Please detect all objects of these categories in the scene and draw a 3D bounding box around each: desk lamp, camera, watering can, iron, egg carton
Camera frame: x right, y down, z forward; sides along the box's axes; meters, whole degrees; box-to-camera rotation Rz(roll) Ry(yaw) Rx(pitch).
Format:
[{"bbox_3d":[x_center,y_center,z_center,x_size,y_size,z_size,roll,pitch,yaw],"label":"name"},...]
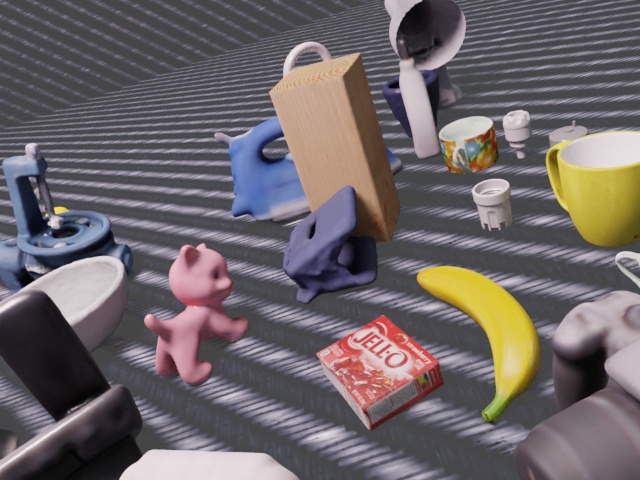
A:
[{"bbox_3d":[0.174,-0.332,0.998,0.118,0.214,0.203,-20,28,0],"label":"desk lamp"},{"bbox_3d":[0.177,0.101,0.337,0.137,0.101,0.143,-24,28,-8],"label":"camera"},{"bbox_3d":[-0.007,-0.228,0.949,0.172,0.194,0.101,9,39,42],"label":"watering can"},{"bbox_3d":[-0.019,-0.126,0.830,0.258,0.142,0.118,-19,28,2],"label":"iron"},{"bbox_3d":[-0.079,0.193,0.370,0.150,0.069,0.107,-8,30,22],"label":"egg carton"}]

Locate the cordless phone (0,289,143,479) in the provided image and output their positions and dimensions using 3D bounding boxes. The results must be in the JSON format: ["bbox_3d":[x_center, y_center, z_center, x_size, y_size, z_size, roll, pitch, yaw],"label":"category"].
[{"bbox_3d":[-0.231,0.136,0.446,0.148,0.185,0.093,-35,31,-27],"label":"cordless phone"}]

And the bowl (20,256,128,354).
[{"bbox_3d":[-0.297,0.094,0.684,0.167,0.075,0.167,-15,28,9],"label":"bowl"}]

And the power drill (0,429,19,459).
[{"bbox_3d":[-0.353,0.144,0.486,0.075,0.209,0.229,-24,28,-8],"label":"power drill"}]

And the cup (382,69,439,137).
[{"bbox_3d":[0.157,-0.224,0.944,0.091,0.095,0.118,-12,28,14],"label":"cup"}]

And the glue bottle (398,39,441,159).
[{"bbox_3d":[0.140,-0.210,0.845,0.037,0.173,0.078,-16,28,8],"label":"glue bottle"}]

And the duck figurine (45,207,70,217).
[{"bbox_3d":[-0.413,-0.013,0.941,0.104,0.086,0.078,5,36,39],"label":"duck figurine"}]

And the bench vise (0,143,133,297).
[{"bbox_3d":[-0.390,-0.011,0.778,0.207,0.220,0.121,-22,28,-5],"label":"bench vise"}]

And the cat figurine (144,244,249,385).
[{"bbox_3d":[-0.131,0.062,0.588,0.067,0.118,0.128,-1,33,32],"label":"cat figurine"}]

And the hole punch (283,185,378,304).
[{"bbox_3d":[0.006,0.002,0.637,0.101,0.091,0.108,-15,28,10],"label":"hole punch"}]
